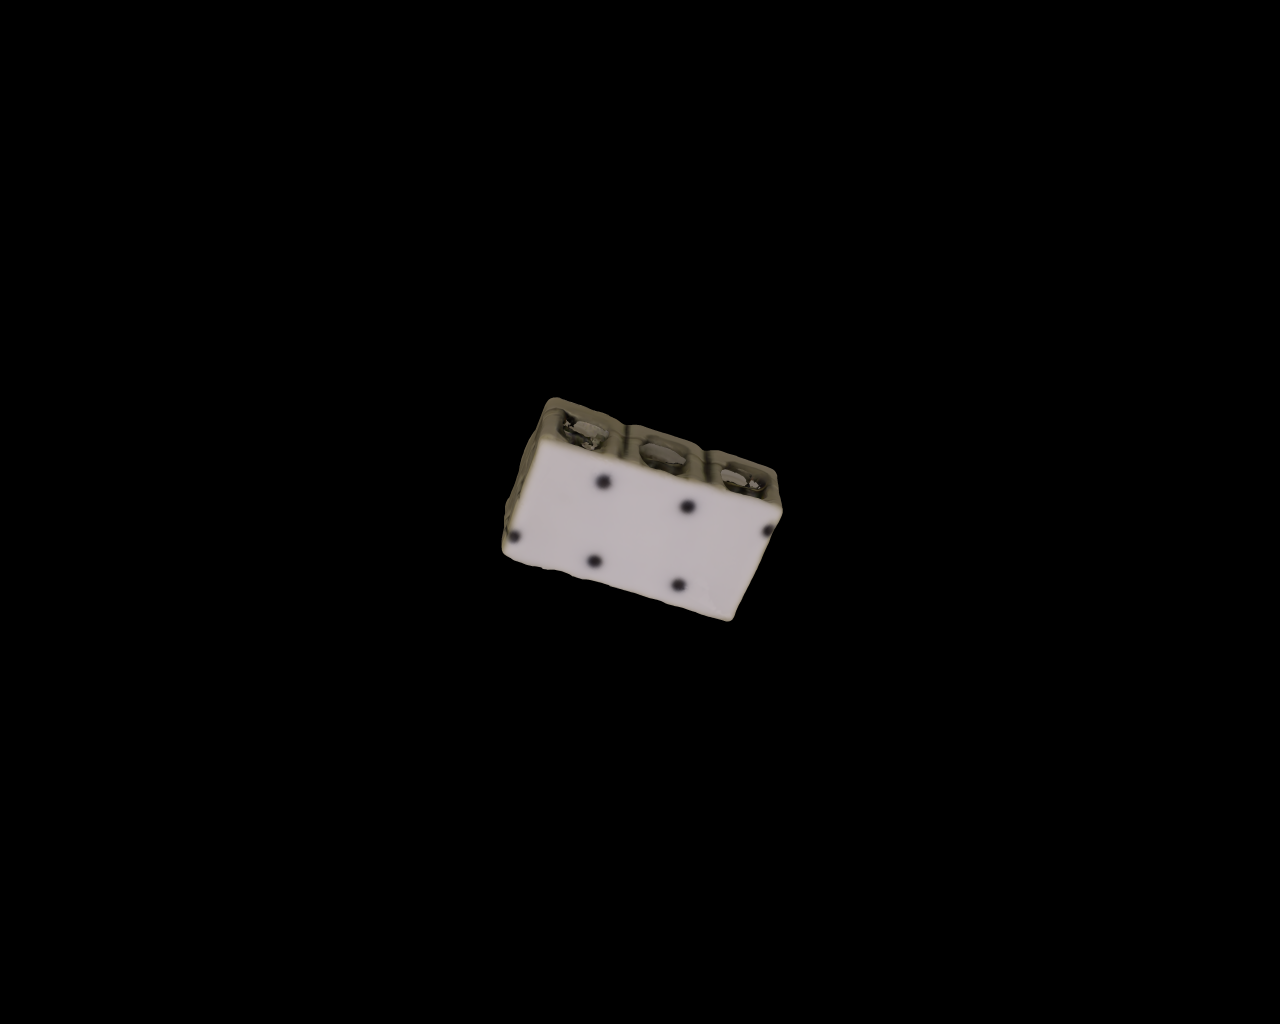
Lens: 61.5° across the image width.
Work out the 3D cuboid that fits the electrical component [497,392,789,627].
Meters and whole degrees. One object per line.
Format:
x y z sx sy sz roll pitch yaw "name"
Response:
0.001 -0.003 0.650 0.150 0.089 0.062 18 29 -10 "electrical component"
